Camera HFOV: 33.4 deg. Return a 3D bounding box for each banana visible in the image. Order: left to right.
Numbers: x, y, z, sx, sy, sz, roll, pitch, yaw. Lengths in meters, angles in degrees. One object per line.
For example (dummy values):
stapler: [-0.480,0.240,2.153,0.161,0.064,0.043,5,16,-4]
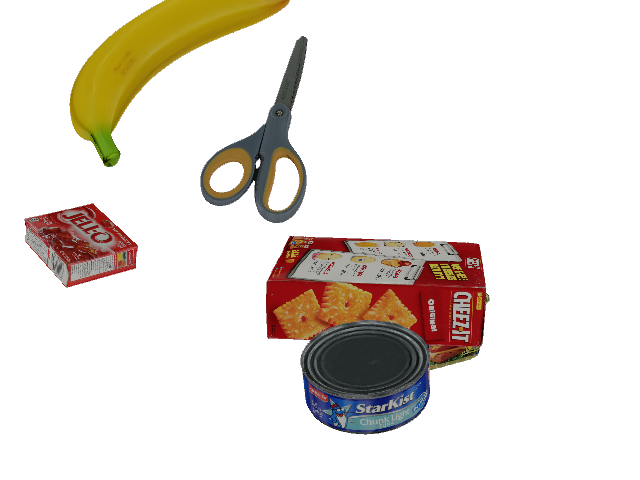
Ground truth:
banana: [-0.099,-0.119,0.684,0.070,0.197,0.037,33,-33,9]

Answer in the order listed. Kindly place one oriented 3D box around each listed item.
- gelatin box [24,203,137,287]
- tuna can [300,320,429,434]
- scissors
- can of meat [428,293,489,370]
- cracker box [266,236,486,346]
gelatin box: [-0.225,0.002,1.001,0.073,0.030,0.089,-16,40,-36]
tuna can: [0.030,0.091,0.712,0.086,0.034,0.086,-4,29,2]
scissors: [-0.054,-0.098,0.906,0.096,0.202,0.016,-4,-35,0]
can of meat: [0.154,0.106,1.324,0.101,0.084,0.057,-10,30,-25]
cracker box: [0.060,0.052,1.111,0.214,0.072,0.164,3,16,6]
